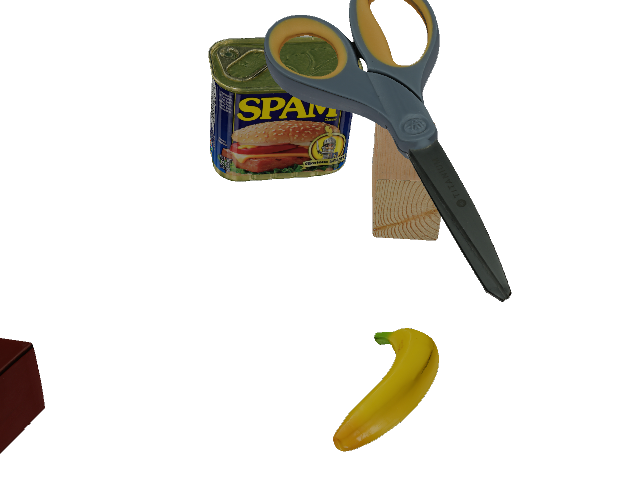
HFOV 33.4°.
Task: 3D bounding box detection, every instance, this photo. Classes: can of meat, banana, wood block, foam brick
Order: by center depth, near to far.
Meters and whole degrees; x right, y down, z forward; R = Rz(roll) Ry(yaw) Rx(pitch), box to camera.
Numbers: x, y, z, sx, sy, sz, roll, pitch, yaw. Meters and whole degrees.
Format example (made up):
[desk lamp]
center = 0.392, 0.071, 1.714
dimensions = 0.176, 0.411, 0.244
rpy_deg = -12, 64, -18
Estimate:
[foam brick]
center = -0.223, 0.104, 0.685
dimensions = 0.053, 0.051, 0.078
rpy_deg = 6, 29, 22
[can of meat]
center = -0.027, -0.090, 0.739
dimensions = 0.102, 0.084, 0.057
rpy_deg = -4, 45, -12
[banana]
center = 0.064, 0.119, 0.905
dimensions = 0.070, 0.037, 0.197
rpy_deg = -27, 10, 22
[wood block]
center = 0.120, -0.089, 1.503
dimensions = 0.091, 0.090, 0.206
rpy_deg = 3, 29, 0

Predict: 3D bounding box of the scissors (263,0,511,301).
[scissors]
center = 0.023, -0.051, 0.491
dimensions = 0.096, 0.202, 0.016
rpy_deg = -7, -37, 3
